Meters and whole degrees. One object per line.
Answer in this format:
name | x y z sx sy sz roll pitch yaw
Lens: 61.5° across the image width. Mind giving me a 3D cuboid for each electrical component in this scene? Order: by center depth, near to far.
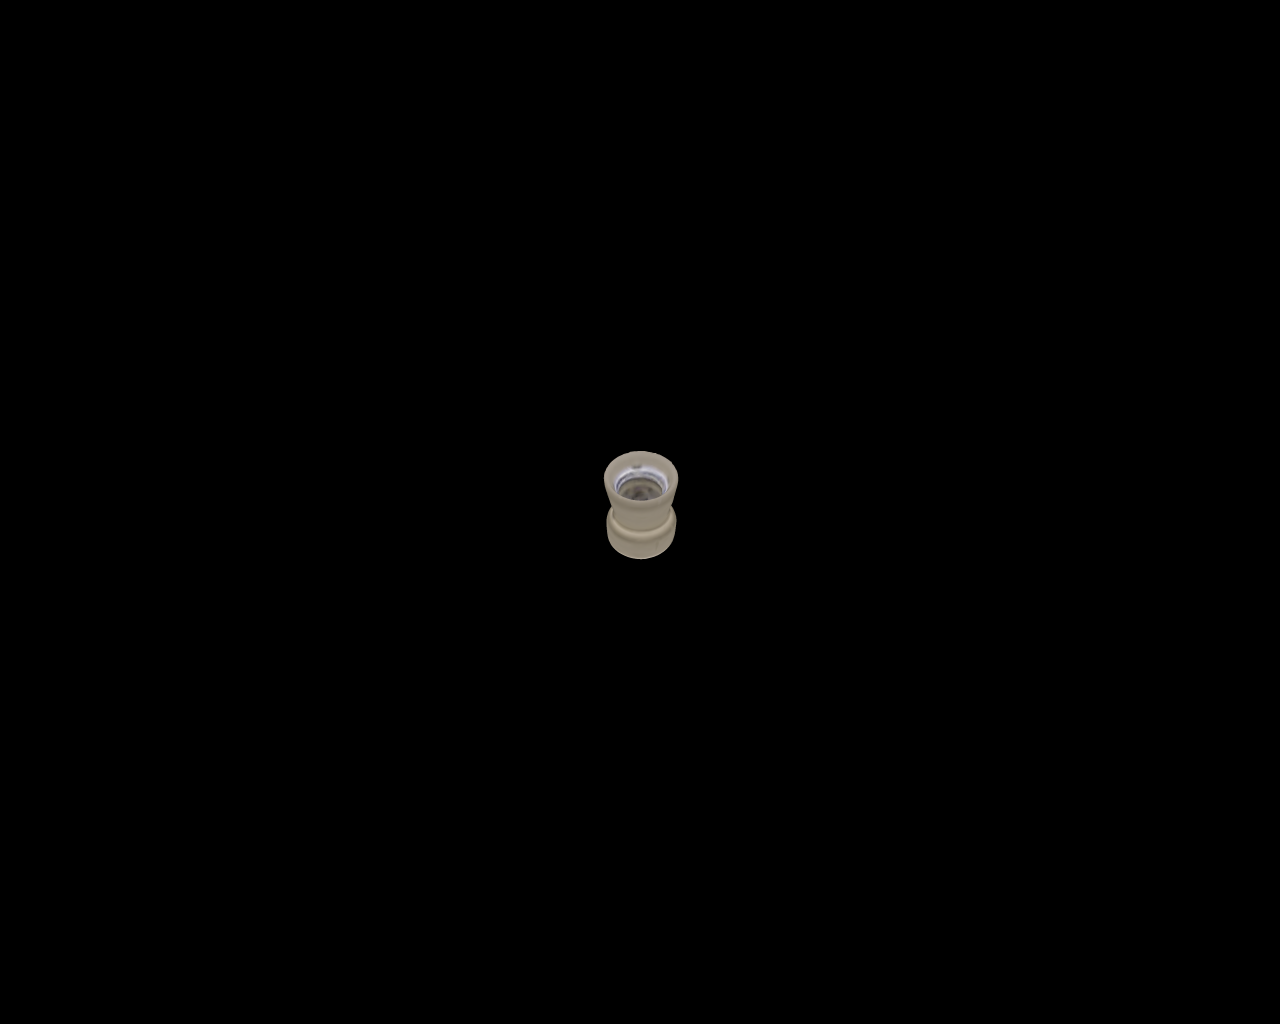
electrical component | 0.001 -0.003 0.650 0.045 0.045 0.055 0 -44 0
